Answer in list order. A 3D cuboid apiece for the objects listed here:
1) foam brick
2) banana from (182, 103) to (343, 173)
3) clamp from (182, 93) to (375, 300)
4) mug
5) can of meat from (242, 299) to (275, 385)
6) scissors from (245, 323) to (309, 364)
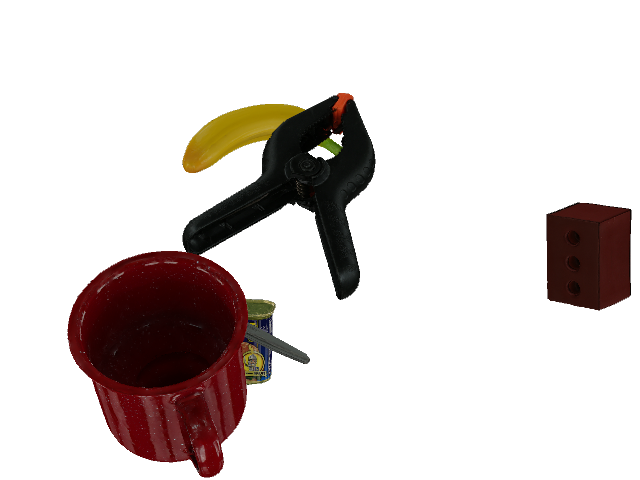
[{"bbox_3d":[0.224,0.012,0.892,0.051,0.078,0.053,-20,22,-41],"label":"foam brick"},{"bbox_3d":[-0.065,-0.109,1.097,0.197,0.037,0.070,-11,50,-36],"label":"banana"},{"bbox_3d":[-0.020,-0.038,0.733,0.120,0.171,0.039,13,-41,2],"label":"clamp"},{"bbox_3d":[-0.077,0.075,0.571,0.093,0.117,0.081,-22,-38,-16],"label":"mug"},{"bbox_3d":[-0.102,0.112,1.186,0.102,0.084,0.057,3,14,3],"label":"can of meat"},{"bbox_3d":[-0.082,0.054,0.899,0.202,0.016,0.096,16,24,19],"label":"scissors"}]
